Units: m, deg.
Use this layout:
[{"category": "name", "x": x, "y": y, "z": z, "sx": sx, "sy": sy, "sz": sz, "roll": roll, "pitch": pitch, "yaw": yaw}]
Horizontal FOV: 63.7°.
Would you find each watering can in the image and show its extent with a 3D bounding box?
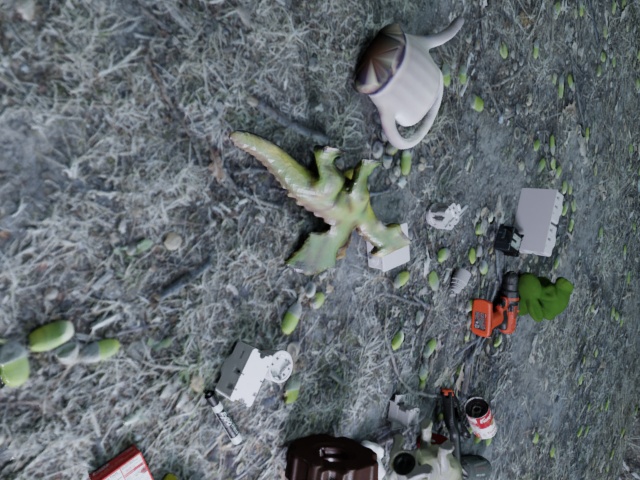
[{"category": "watering can", "x": 0.192, "y": -0.365, "z": 1.070, "sx": 0.222, "sy": 0.104, "sz": 0.350, "roll": 28, "pitch": 78, "yaw": -40}]

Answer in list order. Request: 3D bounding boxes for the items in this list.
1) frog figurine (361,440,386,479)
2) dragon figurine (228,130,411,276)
[{"category": "frog figurine", "x": 0.098, "y": 0.519, "z": 1.086, "sx": 0.136, "sy": 0.123, "sz": 0.161, "roll": 44, "pitch": 78, "yaw": -16}, {"category": "dragon figurine", "x": 0.003, "y": -0.048, "z": 0.950, "sx": 0.409, "sy": 0.123, "sz": 0.242, "roll": 8, "pitch": 97, "yaw": -28}]
